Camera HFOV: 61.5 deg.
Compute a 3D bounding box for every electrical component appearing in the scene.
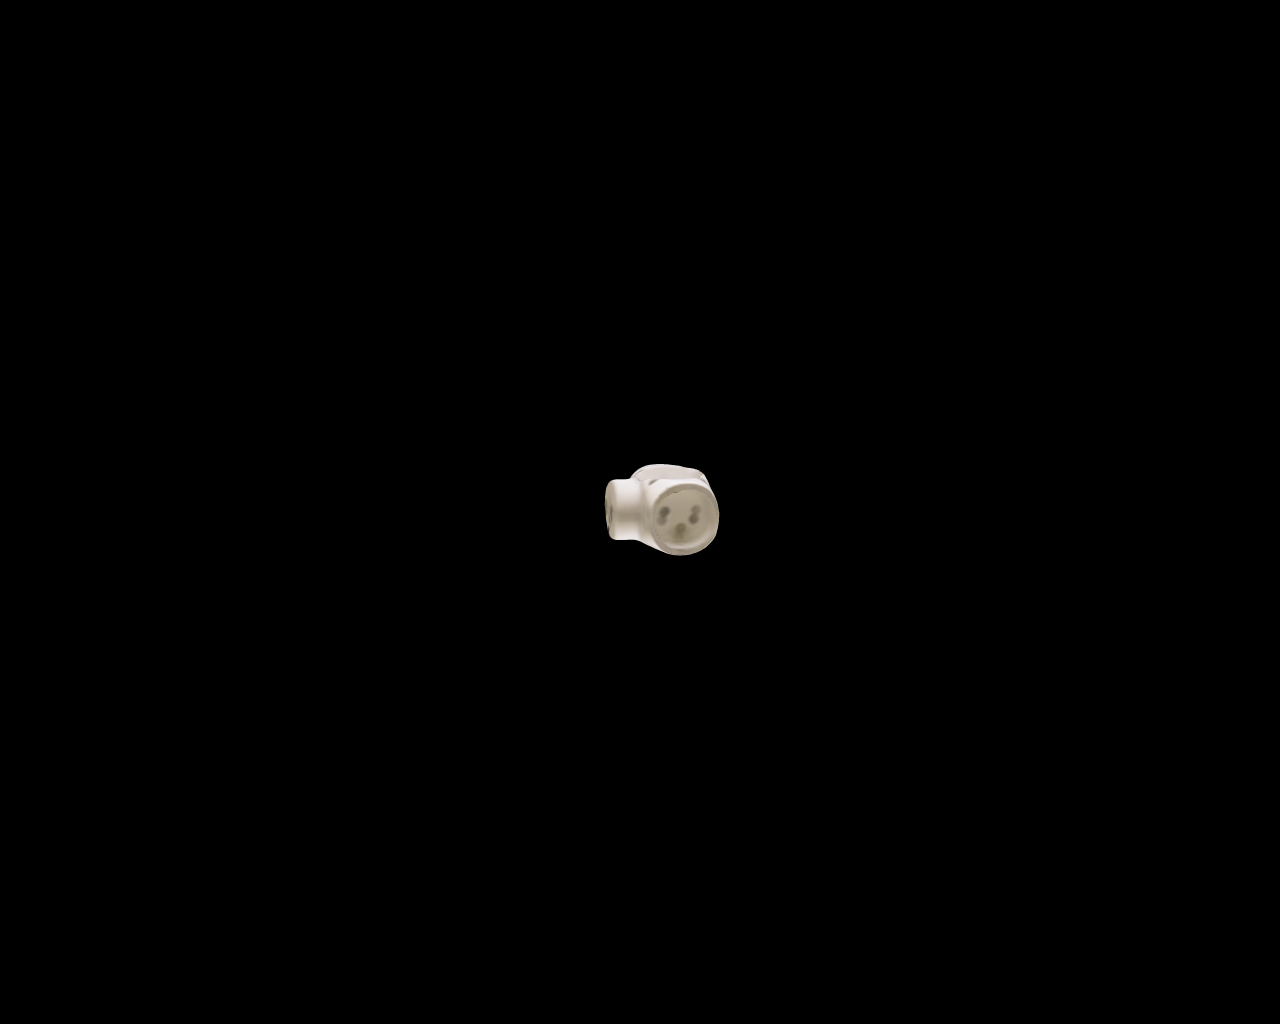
[{"bbox_3d":[0.001,-0.003,0.650,0.079,0.044,0.077,-2,12,-11],"label":"electrical component"}]
